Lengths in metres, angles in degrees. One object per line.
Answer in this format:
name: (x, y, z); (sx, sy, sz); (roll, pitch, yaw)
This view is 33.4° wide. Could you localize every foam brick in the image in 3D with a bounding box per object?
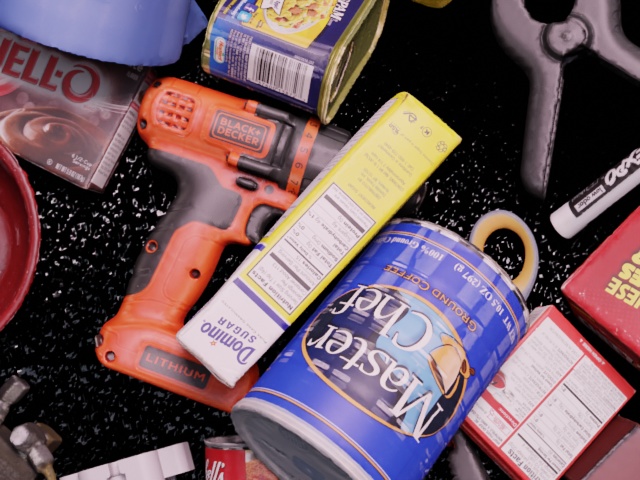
foam brick: (0.176, 0.138, 0.615); (0.053, 0.078, 0.051); (45, 90, 9)

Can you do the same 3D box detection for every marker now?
marker: (0.187, -0.043, 0.630); (0.121, 0.020, 0.020); (-42, 82, 31)

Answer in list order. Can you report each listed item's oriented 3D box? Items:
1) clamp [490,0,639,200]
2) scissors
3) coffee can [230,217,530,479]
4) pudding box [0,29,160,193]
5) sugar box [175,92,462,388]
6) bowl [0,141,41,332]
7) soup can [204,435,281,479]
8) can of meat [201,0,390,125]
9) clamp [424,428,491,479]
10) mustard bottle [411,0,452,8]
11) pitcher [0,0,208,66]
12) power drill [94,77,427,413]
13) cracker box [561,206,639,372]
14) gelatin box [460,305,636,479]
clamp: (0.148, -0.113, 0.661); (0.120, 0.039, 0.171); (-32, 77, 6)
scissors: (0.121, 0.069, 0.656); (0.096, 0.016, 0.202); (-33, 83, 1)
coffee can: (0.034, 0.072, 0.580); (0.103, 0.103, 0.140); (37, 66, 7)
pudding box: (-0.171, -0.092, 0.682); (0.113, 0.039, 0.090); (26, 87, 7)
sugar box: (-0.004, 0.001, 0.583); (0.048, 0.093, 0.176); (41, 85, -3)
bowl: (-0.246, 0.002, 0.670); (0.162, 0.055, 0.162); (0, 84, 4)
soup can: (-0.034, 0.168, 0.632); (0.068, 0.068, 0.102); (-2, 85, 4)
can of meat: (-0.014, -0.129, 0.649); (0.084, 0.057, 0.102); (22, 51, 8)
clamp: (0.072, 0.213, 0.632); (0.165, 0.036, 0.210); (13, 83, 13)
mustard bottle: (0.084, -0.248, 0.668); (0.096, 0.058, 0.191); (30, 87, 14)
pitcher: (-0.121, -0.231, 0.596); (0.145, 0.149, 0.243); (22, 111, 9)
power drill: (-0.045, 0.008, 0.656); (0.184, 0.057, 0.187); (19, 84, 4)
cracker box: (0.272, 0.010, 0.599); (0.213, 0.072, 0.164); (-46, 59, 0)
gelatin box: (0.129, 0.095, 0.630); (0.073, 0.030, 0.089); (45, 80, -1)
